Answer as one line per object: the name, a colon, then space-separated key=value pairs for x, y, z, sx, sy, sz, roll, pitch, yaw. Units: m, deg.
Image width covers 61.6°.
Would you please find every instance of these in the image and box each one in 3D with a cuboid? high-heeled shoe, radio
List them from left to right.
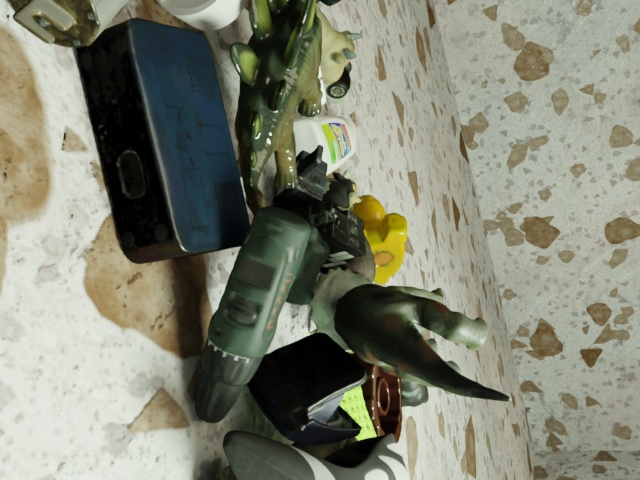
radio: x=-0.150 y=-0.093 z=0.538 sx=0.131 sy=0.073 sz=0.229 roll=-20 pitch=97 yaw=-64
high-heeled shoe: x=0.010 y=0.213 z=0.550 sx=0.248 sy=0.086 sz=0.145 roll=49 pitch=34 yaw=-26

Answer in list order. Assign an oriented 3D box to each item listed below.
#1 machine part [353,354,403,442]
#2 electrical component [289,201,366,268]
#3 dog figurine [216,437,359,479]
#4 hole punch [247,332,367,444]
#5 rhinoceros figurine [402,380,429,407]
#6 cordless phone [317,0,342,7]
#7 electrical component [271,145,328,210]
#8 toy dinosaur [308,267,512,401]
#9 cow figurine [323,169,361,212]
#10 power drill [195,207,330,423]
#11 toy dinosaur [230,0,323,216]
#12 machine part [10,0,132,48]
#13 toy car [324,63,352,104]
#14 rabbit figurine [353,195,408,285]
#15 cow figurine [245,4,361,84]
machine part: x=0.096 y=0.272 z=0.935 sx=0.179 sy=0.056 sz=0.179 roll=35 pitch=51 yaw=-58
electrical component: x=-0.002 y=-0.002 z=0.763 sx=0.134 sy=0.115 sz=0.058 roll=31 pitch=54 yaw=-58
dog figurine: x=-0.027 y=0.256 z=0.607 sx=0.190 sy=0.121 sz=0.172 roll=53 pitch=31 yaw=-38
hole punch: x=-0.017 y=0.183 z=0.633 sx=0.116 sy=0.142 sz=0.092 roll=-15 pitch=121 yaw=-27
rhinoceros figurine: x=0.165 y=0.235 z=1.032 sx=0.073 sy=0.112 sz=0.190 roll=-39 pitch=123 yaw=-60
cordless phone: x=0.029 y=-0.484 z=0.941 sx=0.146 sy=0.184 sz=0.088 roll=26 pitch=63 yaw=-60
electrical component: x=-0.019 y=-0.085 z=0.754 sx=0.047 sy=0.119 sz=0.075 roll=27 pitch=49 yaw=-26
toy dinosaur: x=0.078 y=0.107 z=0.671 sx=0.405 sy=0.192 sz=0.131 roll=133 pitch=-33 yaw=-86
cow figurine: x=0.025 y=-0.071 z=0.872 sx=0.068 sy=0.098 sz=0.167 roll=64 pitch=28 yaw=-17
power drill: x=-0.063 y=0.067 z=0.610 sx=0.207 sy=0.086 sz=0.231 roll=-27 pitch=138 yaw=-69
toy dinosaur: x=-0.043 y=-0.235 z=0.683 sx=0.198 sy=0.105 sz=0.471 roll=99 pitch=-2 yaw=-61
machine part: x=-0.201 y=-0.248 z=0.484 sx=0.079 sy=0.079 sz=0.243 roll=58 pitch=33 yaw=-38
toy car: x=0.004 y=-0.332 z=0.982 sx=0.201 sy=0.056 sz=0.073 roll=43 pitch=48 yaw=-50
rabbit figurine: x=0.107 y=-0.011 z=1.012 sx=0.173 sy=0.122 sz=0.162 roll=-101 pitch=167 yaw=-48
cow figurine: x=-0.018 y=-0.332 z=0.848 sx=0.194 sy=0.127 sz=0.085 roll=53 pitch=38 yaw=-40
